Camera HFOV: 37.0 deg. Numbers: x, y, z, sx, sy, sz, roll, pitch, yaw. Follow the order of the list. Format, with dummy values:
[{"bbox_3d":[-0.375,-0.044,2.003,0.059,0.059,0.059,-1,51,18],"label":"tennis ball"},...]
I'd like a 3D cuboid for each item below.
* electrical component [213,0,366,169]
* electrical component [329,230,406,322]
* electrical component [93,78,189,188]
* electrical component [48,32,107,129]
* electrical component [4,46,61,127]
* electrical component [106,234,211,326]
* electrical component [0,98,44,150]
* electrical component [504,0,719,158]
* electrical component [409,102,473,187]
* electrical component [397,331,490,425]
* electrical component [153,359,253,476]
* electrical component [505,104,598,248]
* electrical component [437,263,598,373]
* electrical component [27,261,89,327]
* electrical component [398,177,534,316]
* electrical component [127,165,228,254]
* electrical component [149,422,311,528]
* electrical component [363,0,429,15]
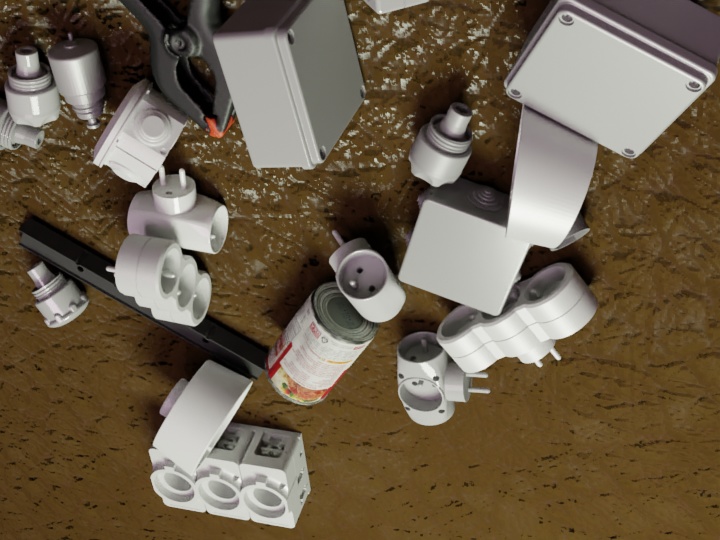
[{"bbox_3d":[-0.047,-0.145,0.773,0.056,0.108,0.108,1,128,23],"label":"electrical component"},{"bbox_3d":[0.000,0.000,0.904,0.043,0.077,0.079,-34,70,1],"label":"electrical component"},{"bbox_3d":[-0.176,-0.110,0.868,0.051,0.080,0.080,32,131,-13],"label":"electrical component"},{"bbox_3d":[-0.227,-0.152,0.877,0.040,0.040,0.078,6,129,16],"label":"electrical component"},{"bbox_3d":[-0.273,-0.154,0.891,0.043,0.043,0.062,12,129,10],"label":"electrical component"},{"bbox_3d":[-0.187,0.007,0.951,0.074,0.052,0.138,10,165,12],"label":"electrical component"},{"bbox_3d":[-0.305,-0.123,0.927,0.062,0.043,0.043,21,132,2],"label":"electrical component"},{"bbox_3d":[0.167,-0.139,0.711,0.109,0.056,0.108,27,155,-2],"label":"electrical component"},{"bbox_3d":[0.065,-0.097,0.813,0.043,0.043,0.062,25,130,-1],"label":"electrical component"},{"bbox_3d":[0.077,0.099,0.966,0.079,0.044,0.077,2,128,19],"label":"electrical component"},{"bbox_3d":[-0.159,0.138,1.046,0.060,0.108,0.108,32,131,1],"label":"electrical component"},{"bbox_3d":[0.130,-0.067,0.779,0.064,0.099,0.099,18,132,-3],"label":"electrical component"},{"bbox_3d":[0.139,0.053,0.900,0.138,0.052,0.073,-27,115,35],"label":"electrical component"},{"bbox_3d":[-0.297,0.021,1.041,0.048,0.048,0.062,-21,111,32],"label":"electrical component"},{"bbox_3d":[0.087,-0.022,0.861,0.100,0.048,0.099,20,131,4],"label":"electrical component"},{"bbox_3d":[-0.159,-0.056,0.928,0.077,0.043,0.079,10,130,12],"label":"electrical component"},{"bbox_3d":[-0.136,0.212,1.124,0.150,0.061,0.089,6,129,15],"label":"electrical component"},{"bbox_3d":[0.029,-0.215,0.717,0.076,0.083,0.047,-18,129,-14],"label":"electrical component"}]
